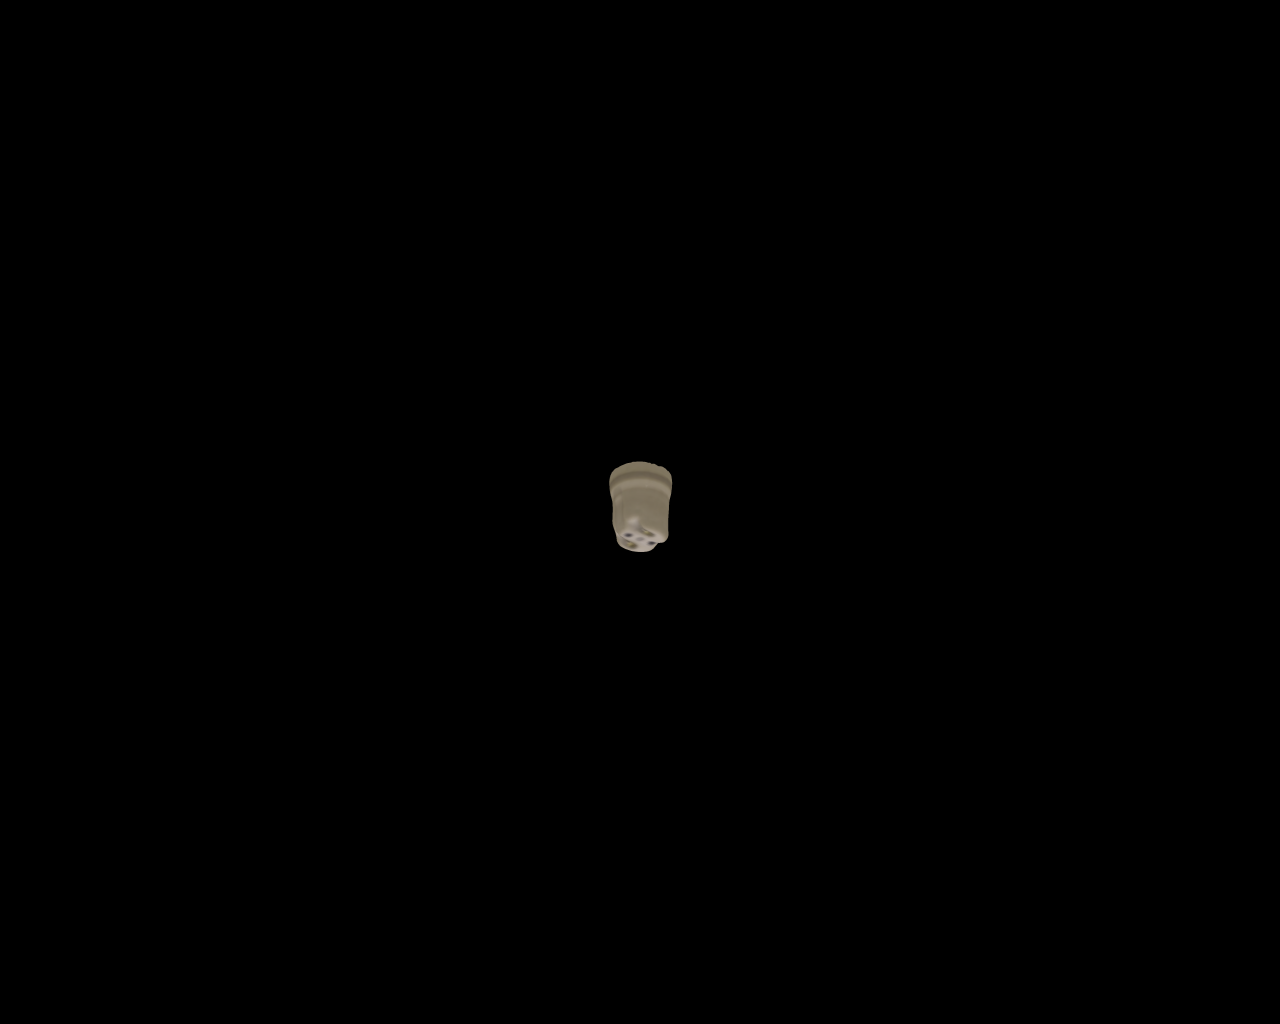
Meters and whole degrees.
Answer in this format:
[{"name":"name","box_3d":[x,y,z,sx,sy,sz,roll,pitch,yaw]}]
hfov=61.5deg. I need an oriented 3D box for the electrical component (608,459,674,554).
[{"name":"electrical component","box_3d":[0.001,-0.003,0.650,0.040,0.046,0.040,0,-29,0]}]
